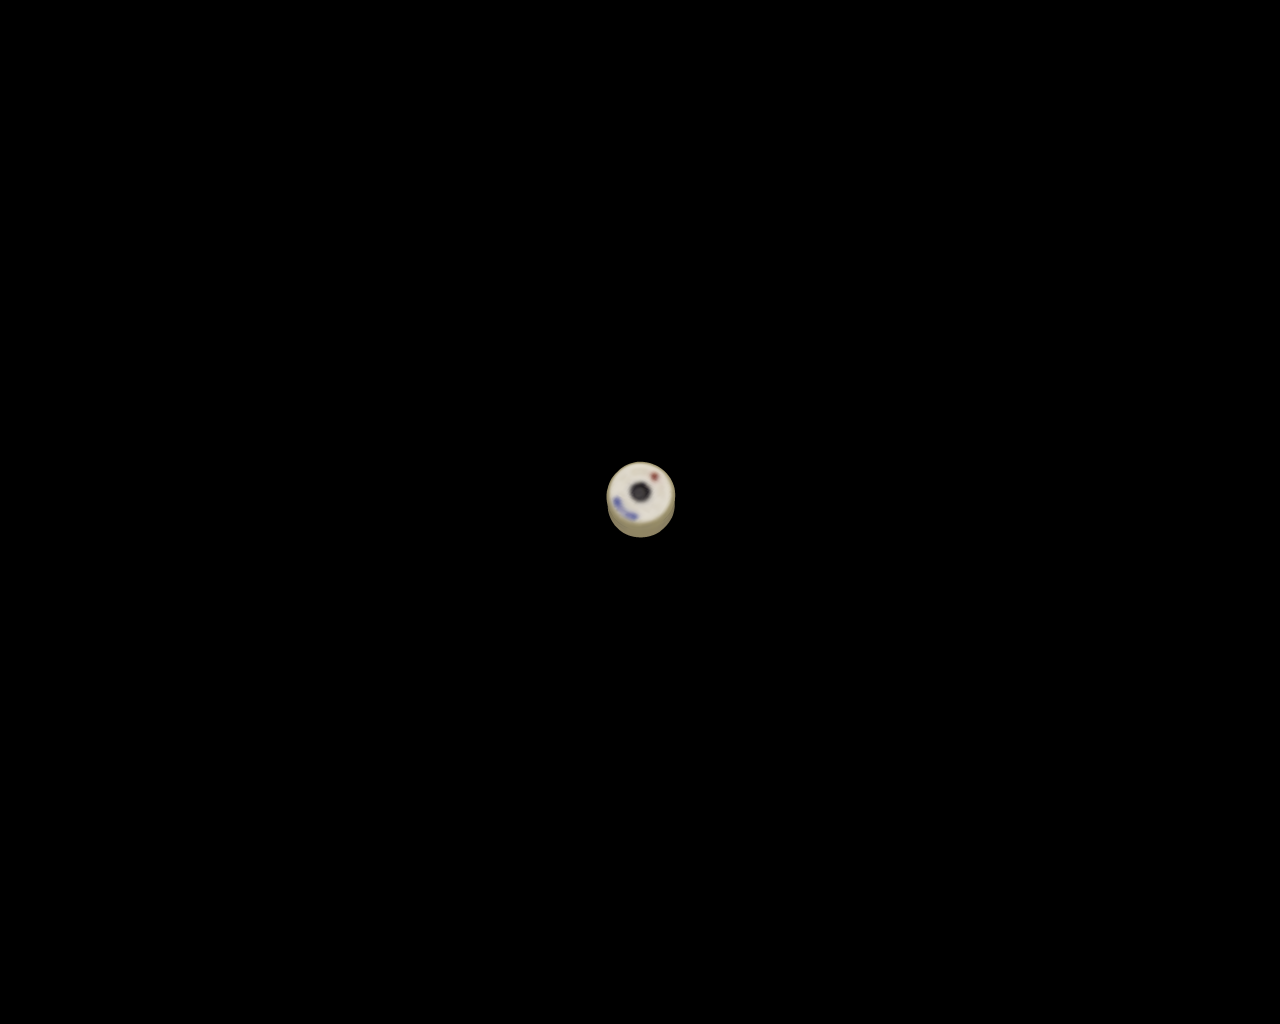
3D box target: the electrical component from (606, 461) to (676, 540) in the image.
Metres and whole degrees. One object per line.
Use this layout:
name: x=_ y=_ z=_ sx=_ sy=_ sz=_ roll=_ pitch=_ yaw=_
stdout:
electrical component: x=0.001 y=-0.003 z=0.650 sx=0.040 sy=0.040 sz=0.078 roll=0 pitch=-16 yaw=0
